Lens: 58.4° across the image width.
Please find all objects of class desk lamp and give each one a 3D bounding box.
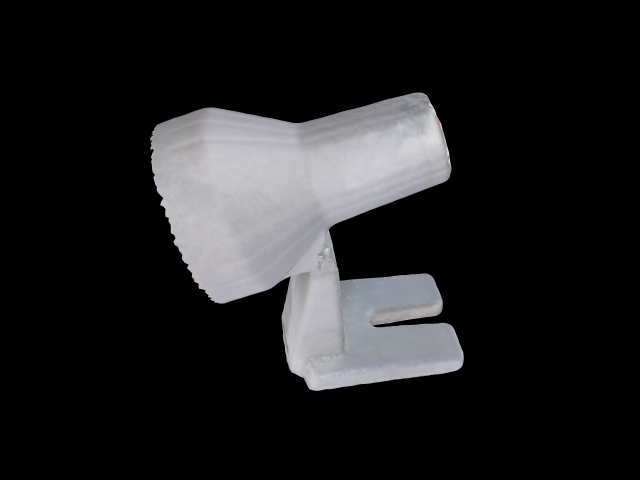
[{"bbox_3d":[0.004,0.001,0.400,0.203,0.214,0.117,-6,43,-6],"label":"desk lamp"}]
